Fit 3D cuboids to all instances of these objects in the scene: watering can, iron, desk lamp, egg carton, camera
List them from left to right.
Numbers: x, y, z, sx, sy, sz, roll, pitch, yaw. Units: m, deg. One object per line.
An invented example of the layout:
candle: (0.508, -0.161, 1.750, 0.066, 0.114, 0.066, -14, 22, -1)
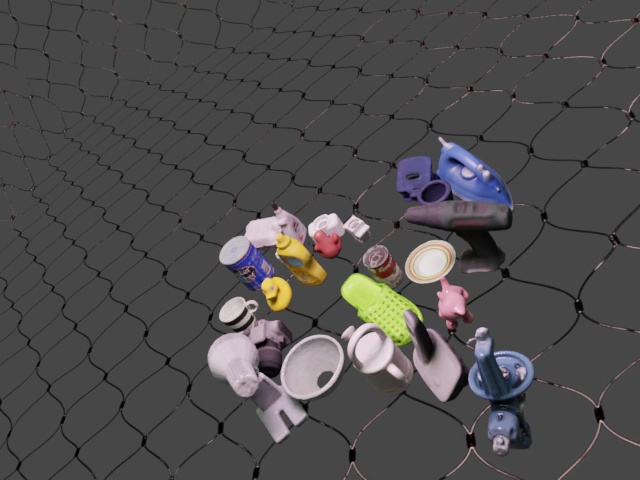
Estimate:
desk lamp: (-0.151, 0.335, 1.330, 0.118, 0.214, 0.202, -43, 40, -6)
camera: (-0.152, 0.283, 1.468, 0.143, 0.101, 0.136, -24, 42, 17)
egg carton: (-0.173, -0.015, 1.795, 0.150, 0.070, 0.107, -10, 47, 30)
watering can: (0.113, 0.247, 1.231, 0.172, 0.195, 0.101, 4, 55, 39)
iron: (0.393, -0.173, 1.466, 0.118, 0.142, 0.257, -39, 39, -2)

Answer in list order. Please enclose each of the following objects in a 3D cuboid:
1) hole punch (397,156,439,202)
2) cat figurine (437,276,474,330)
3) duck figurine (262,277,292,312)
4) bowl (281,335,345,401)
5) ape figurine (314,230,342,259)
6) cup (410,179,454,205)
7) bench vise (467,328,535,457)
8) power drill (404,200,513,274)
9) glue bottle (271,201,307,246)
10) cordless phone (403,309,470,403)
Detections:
hole punch: (0.269, -0.170, 1.596, 0.108, 0.091, 0.101, -5, 49, 33)
cat figurine: (0.290, 0.136, 1.265, 0.067, 0.118, 0.127, -24, 42, 17)
duck figurine: (-0.130, 0.139, 1.602, 0.077, 0.086, 0.104, -22, 42, 18)
bowl: (-0.005, 0.313, 1.351, 0.167, 0.075, 0.167, -20, 43, 20)
ape figurine: (0.015, 0.006, 1.617, 0.077, 0.092, 0.076, -24, 42, 17)
cup: (0.300, -0.095, 1.498, 0.117, 0.095, 0.092, 0, 53, 37)
bench vise: (0.331, 0.267, 1.029, 0.121, 0.220, 0.207, -24, 41, 16)
power drill: (0.331, -0.013, 1.306, 0.228, 0.209, 0.075, -8, 48, 31)
glue bottle: (-0.098, -0.054, 1.695, 0.037, 0.174, 0.078, -14, 45, 26)
cordless phone: (0.226, 0.231, 1.168, 0.094, 0.186, 0.147, -39, 39, -1)
